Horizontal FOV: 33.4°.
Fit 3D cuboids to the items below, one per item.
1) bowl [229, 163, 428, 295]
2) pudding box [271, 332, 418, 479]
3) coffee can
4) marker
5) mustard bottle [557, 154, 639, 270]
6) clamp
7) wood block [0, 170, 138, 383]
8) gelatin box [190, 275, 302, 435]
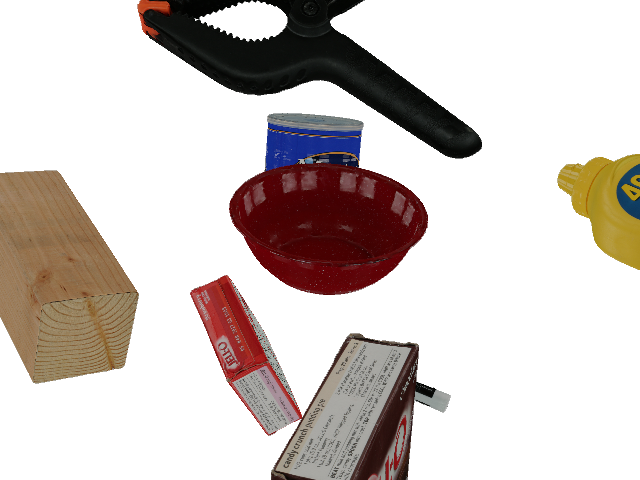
[{"bbox_3d":[0.006,-0.003,0.877,0.162,0.055,0.162,3,31,-2],"label":"bowl"},{"bbox_3d":[0.012,0.107,0.470,0.039,0.090,0.113,10,29,13],"label":"pudding box"},{"bbox_3d":[-0.011,-0.061,1.147,0.103,0.140,0.103,4,12,-1],"label":"coffee can"},{"bbox_3d":[0.070,0.139,1.061,0.121,0.020,0.020,21,5,14],"label":"marker"},{"bbox_3d":[0.228,-0.010,0.659,0.096,0.058,0.192,-29,38,-31],"label":"mustard bottle"},{"bbox_3d":[-0.001,-0.120,0.631,0.210,0.164,0.036,-4,-19,-4],"label":"clamp"},{"bbox_3d":[-0.256,0.027,0.999,0.090,0.091,0.206,-7,38,-34],"label":"wood block"},{"bbox_3d":[-0.048,0.075,0.690,0.030,0.073,0.089,-27,-35,-1],"label":"gelatin box"}]
